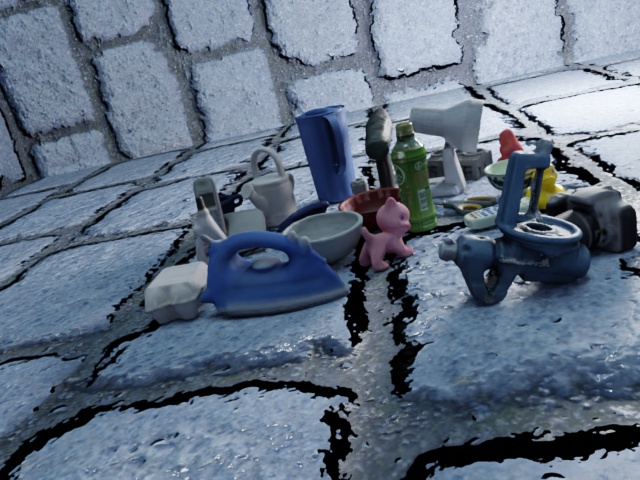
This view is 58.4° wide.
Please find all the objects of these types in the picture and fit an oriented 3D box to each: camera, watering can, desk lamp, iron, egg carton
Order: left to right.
[{"bbox_3d":[-0.261,0.095,1.071,0.107,0.069,0.150,-11,20,8],"label":"egg carton"},{"bbox_3d":[-0.124,-0.135,1.427,0.100,0.194,0.173,-8,20,16],"label":"watering can"},{"bbox_3d":[-0.086,0.042,0.992,0.257,0.141,0.119,-7,20,17],"label":"iron"},{"bbox_3d":[0.294,-0.216,1.345,0.202,0.214,0.118,-7,21,19],"label":"desk lamp"},{"bbox_3d":[0.410,-0.031,0.926,0.137,0.101,0.142,-20,20,-17],"label":"camera"}]

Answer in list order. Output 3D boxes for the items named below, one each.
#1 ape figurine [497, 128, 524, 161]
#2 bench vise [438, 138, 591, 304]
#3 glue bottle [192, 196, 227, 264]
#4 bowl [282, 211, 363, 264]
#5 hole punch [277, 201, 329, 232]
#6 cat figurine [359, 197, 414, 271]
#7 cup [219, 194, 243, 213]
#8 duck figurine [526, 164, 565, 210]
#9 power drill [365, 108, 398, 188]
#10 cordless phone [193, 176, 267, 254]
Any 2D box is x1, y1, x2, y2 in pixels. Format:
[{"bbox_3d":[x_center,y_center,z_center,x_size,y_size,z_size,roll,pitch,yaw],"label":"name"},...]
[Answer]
[{"bbox_3d":[0.483,-0.241,1.472,0.075,0.092,0.078,1,24,35],"label":"ape figurine"},{"bbox_3d":[0.276,-0.023,0.812,0.207,0.220,0.121,-18,20,-12],"label":"bench vise"},{"bbox_3d":[-0.227,-0.008,1.177,0.078,0.173,0.037,-18,20,-12],"label":"glue bottle"},{"bbox_3d":[0.010,0.004,1.134,0.167,0.075,0.167,-12,19,5],"label":"bowl"},{"bbox_3d":[-0.036,-0.038,1.257,0.109,0.091,0.100,-24,22,-27],"label":"hole punch"},{"bbox_3d":[0.123,-0.021,1.062,0.128,0.118,0.067,-27,24,-33],"label":"cat figurine"},{"bbox_3d":[-0.241,-0.062,1.452,0.118,0.095,0.091,-23,21,-24],"label":"cup"},{"bbox_3d":[0.453,-0.117,1.156,0.077,0.086,0.104,-10,20,10],"label":"duck figurine"},{"bbox_3d":[0.157,-0.210,1.426,0.075,0.209,0.230,-9,20,13],"label":"power drill"},{"bbox_3d":[-0.203,-0.059,1.282,0.147,0.185,0.094,-14,20,0],"label":"cordless phone"}]
